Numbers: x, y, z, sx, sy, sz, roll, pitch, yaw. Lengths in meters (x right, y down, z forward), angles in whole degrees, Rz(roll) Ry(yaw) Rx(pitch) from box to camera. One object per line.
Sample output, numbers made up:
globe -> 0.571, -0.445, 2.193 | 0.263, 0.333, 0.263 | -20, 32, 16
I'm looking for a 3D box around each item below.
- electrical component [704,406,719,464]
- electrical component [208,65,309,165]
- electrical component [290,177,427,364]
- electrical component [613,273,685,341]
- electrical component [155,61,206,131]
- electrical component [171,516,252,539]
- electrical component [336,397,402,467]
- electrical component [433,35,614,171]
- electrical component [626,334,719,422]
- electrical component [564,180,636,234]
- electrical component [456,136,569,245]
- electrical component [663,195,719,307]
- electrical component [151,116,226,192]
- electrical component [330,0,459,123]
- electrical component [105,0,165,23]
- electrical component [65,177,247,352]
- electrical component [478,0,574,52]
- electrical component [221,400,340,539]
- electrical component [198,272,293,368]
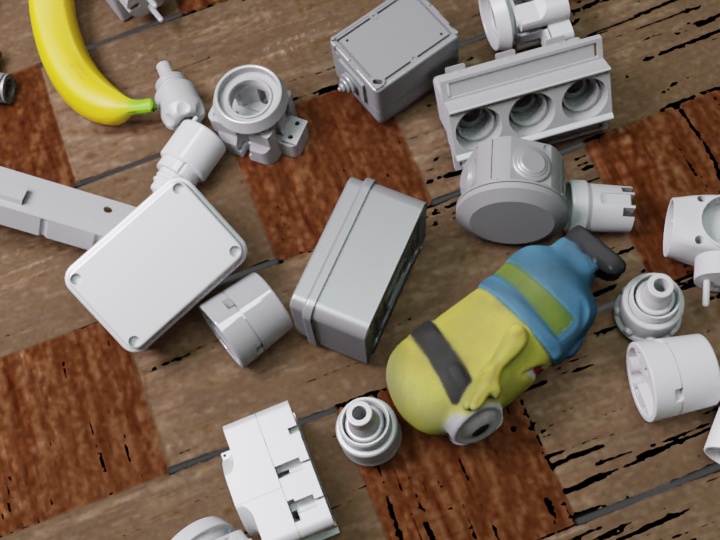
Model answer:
electrical component -> 0.281, 0.101, 0.717 | 0.079, 0.044, 0.077 | 23, 72, 13
electrical component -> -0.082, -0.122, 0.833 | 0.078, 0.057, 0.058 | 20, 71, 12
electrical component -> 0.000, 0.000, 0.765 | 0.057, 0.078, 0.113 | 22, 71, 10
electrical component -> 0.204, 0.022, 0.746 | 0.048, 0.062, 0.048 | -2, 68, 5
electrical component -> -0.148, -0.141, 0.860 | 0.035, 0.035, 0.061 | -24, 66, -5
electrical component -> -0.094, 0.198, 0.699 | 0.058, 0.078, 0.057 | -14, 46, -43
electrical component -> 0.004, 0.106, 0.729 | 0.043, 0.062, 0.043 | -4, 64, 8
electrical component -> 0.121, -0.131, 0.812 | 0.121, 0.078, 0.063 | -16, 39, -1
electrical component -> 0.213, 0.072, 0.730 | 0.047, 0.055, 0.055 | -11, 67, -3
electrical component -> 0.175, -0.045, 0.789 | 0.046, 0.040, 0.040 | 3, 68, 0
electrical component -> 0.110, -0.056, 0.778 | 0.080, 0.080, 0.051 | 3, 63, 6
electrical component -> 0.257, -0.010, 0.764 | 0.077, 0.044, 0.079 | 7, 69, 8
electrical component -> -0.137, -0.080, 0.830 | 0.040, 0.040, 0.078 | 28, 73, 15
electrical component -> 0.023, -0.162, 0.838 | 0.096, 0.061, 0.061 | -36, 70, -9
electrical component -> -0.185, -0.234, 0.884 | 0.047, 0.065, 0.076 | -35, 69, -9
electrical component -> -0.145, -0.004, 0.771 | 0.113, 0.057, 0.078 | -42, 97, -5
electrical component -> 0.128, -0.205, 0.848 | 0.057, 0.058, 0.078 | -16, 75, -2
electrical component -> -0.057, 0.144, 0.726 | 0.056, 0.050, 0.089 | -22, 68, -4
electrical component -> -0.081, 0.035, 0.772 | 0.047, 0.055, 0.055 | -36, 69, -13
